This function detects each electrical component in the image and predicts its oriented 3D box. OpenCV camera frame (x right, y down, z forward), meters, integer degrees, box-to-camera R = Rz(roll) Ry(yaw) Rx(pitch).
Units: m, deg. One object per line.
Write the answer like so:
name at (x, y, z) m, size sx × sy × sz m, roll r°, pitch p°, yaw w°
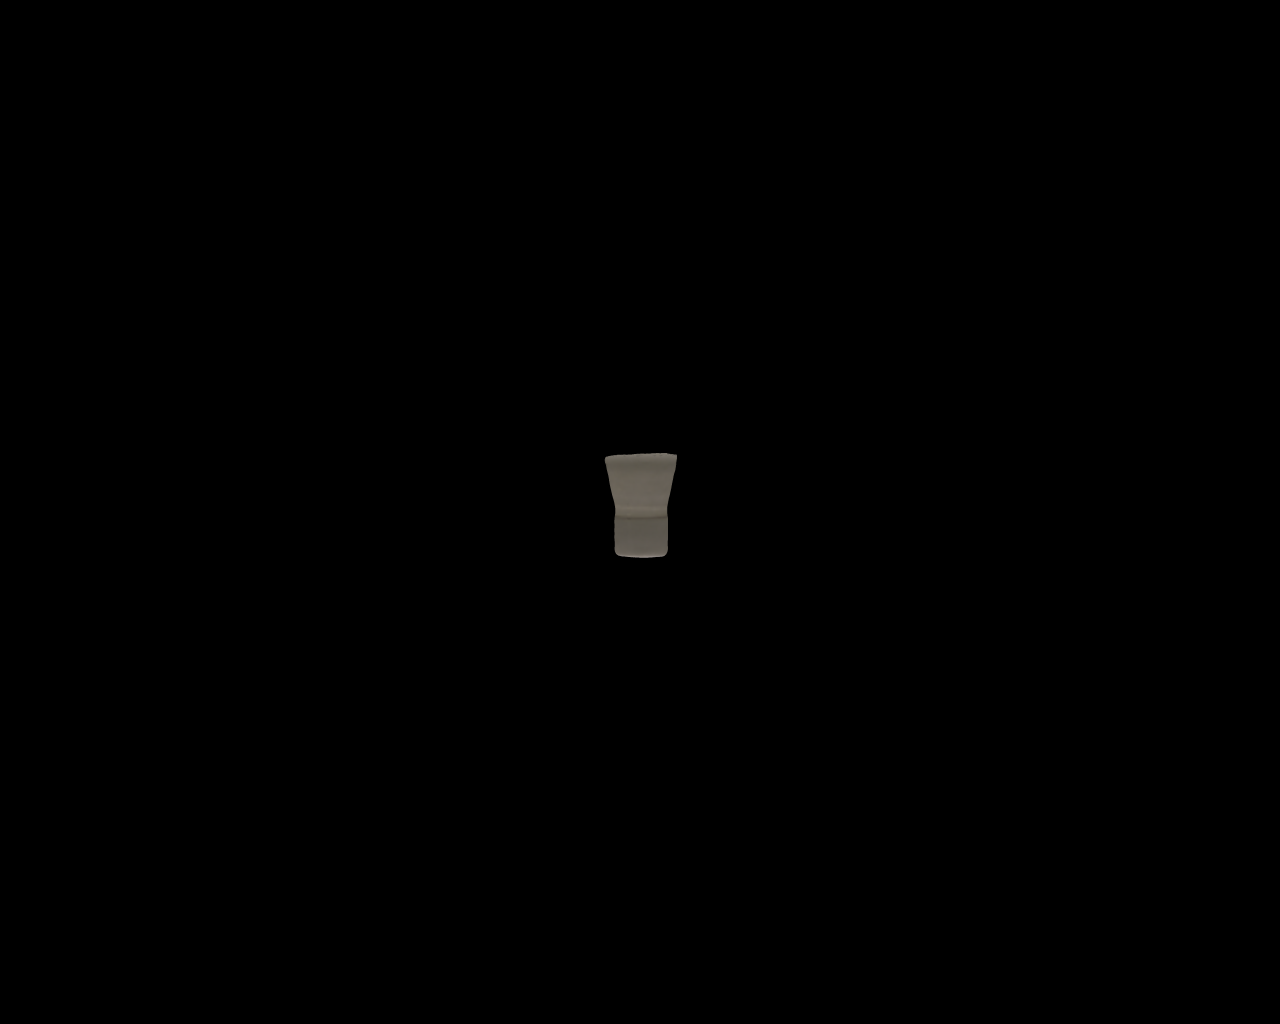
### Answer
electrical component at (0.001, -0.003, 0.650) m, size 0.044 × 0.065 × 0.044 m, roll 0°, pitch 4°, yaw 0°
